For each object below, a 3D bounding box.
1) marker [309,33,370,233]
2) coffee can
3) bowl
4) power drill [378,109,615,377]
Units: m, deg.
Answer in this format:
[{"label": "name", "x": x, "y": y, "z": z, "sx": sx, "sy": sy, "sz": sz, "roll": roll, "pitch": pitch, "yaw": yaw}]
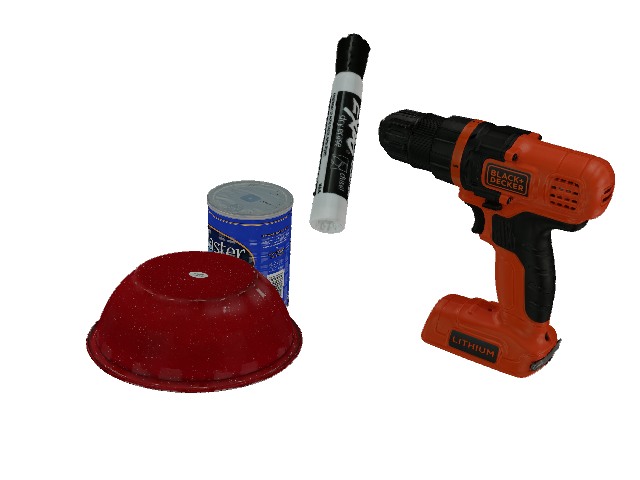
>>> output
[{"label": "marker", "x": 0.012, "y": -0.062, "z": 0.586, "sx": 0.020, "sy": 0.121, "sz": 0.020, "roll": 7, "pitch": -25, "yaw": 3}, {"label": "coffee can", "x": -0.086, "y": 0.011, "z": 1.290, "sx": 0.103, "sy": 0.140, "sz": 0.103, "roll": 2, "pitch": 26, "yaw": -1}, {"label": "bowl", "x": -0.092, "y": 0.050, "z": 0.792, "sx": 0.162, "sy": 0.055, "sz": 0.162, "roll": 2, "pitch": 22, "yaw": -1}, {"label": "power drill", "x": 0.121, "y": 0.000, "z": 0.811, "sx": 0.185, "sy": 0.188, "sz": 0.057, "roll": 21, "pitch": 35, "yaw": 31}]
